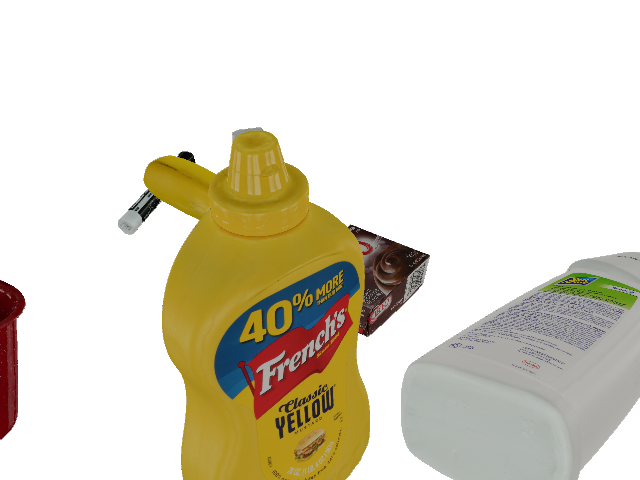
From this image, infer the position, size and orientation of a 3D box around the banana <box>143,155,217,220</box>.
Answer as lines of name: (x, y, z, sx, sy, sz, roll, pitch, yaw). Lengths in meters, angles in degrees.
banana: (-0.102, -0.038, 0.839, 0.069, 0.037, 0.198, 42, -9, -34)

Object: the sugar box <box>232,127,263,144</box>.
sugar box: (-0.081, -0.043, 1.325, 0.048, 0.176, 0.093, -9, 25, -11)

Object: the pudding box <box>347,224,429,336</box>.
pudding box: (0.035, 0.035, 0.989, 0.090, 0.039, 0.113, 23, 34, 25)

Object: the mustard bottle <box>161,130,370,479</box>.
mustard bottle: (-0.023, 0.038, 0.474, 0.096, 0.192, 0.058, -25, 41, -29)

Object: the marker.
marker: (-0.158, -0.050, 1.048, 0.020, 0.020, 0.121, 0, 38, 33)

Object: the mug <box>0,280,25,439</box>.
mug: (-0.227, 0.078, 0.623, 0.093, 0.081, 0.117, 12, 22, 20)

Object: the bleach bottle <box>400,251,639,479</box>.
bleach bottle: (0.155, 0.060, 0.616, 0.103, 0.068, 0.250, 16, 27, 36)
